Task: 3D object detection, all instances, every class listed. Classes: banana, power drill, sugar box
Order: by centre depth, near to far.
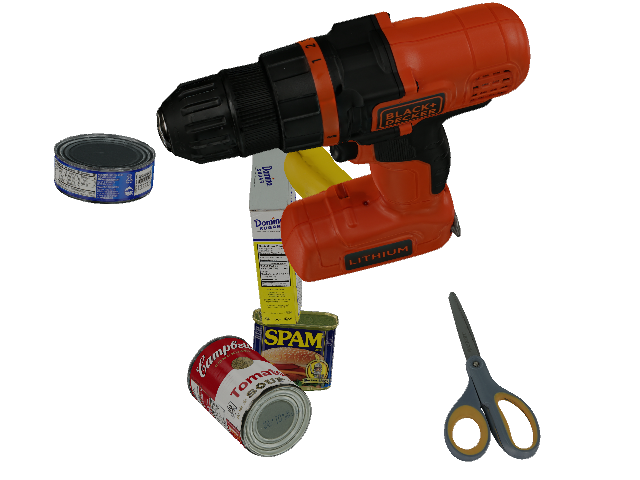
[{"bbox_3d":[0.012,-0.043,0.575,0.184,0.057,0.188,-13,-25,-6],"label":"power drill"},{"bbox_3d":[0.002,-0.045,0.820,0.069,0.037,0.198,42,5,-22],"label":"banana"},{"bbox_3d":[-0.046,-0.003,1.097,0.048,0.093,0.176,-3,-44,3],"label":"sugar box"}]

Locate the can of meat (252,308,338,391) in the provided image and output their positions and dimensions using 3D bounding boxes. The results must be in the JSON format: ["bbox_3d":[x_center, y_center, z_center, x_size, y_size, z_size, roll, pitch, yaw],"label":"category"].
[{"bbox_3d":[-0.033,0.130,1.270,0.102,0.084,0.057,4,13,-2],"label":"can of meat"}]

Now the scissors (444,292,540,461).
[{"bbox_3d":[0.137,0.136,1.035,0.096,0.016,0.202,-22,49,-13],"label":"scissors"}]

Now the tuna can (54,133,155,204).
[{"bbox_3d":[-0.186,-0.062,0.920,0.086,0.034,0.086,6,24,-3],"label":"tuna can"}]

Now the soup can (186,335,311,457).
[{"bbox_3d":[-0.062,0.132,0.910,0.068,0.068,0.102,0,19,-34],"label":"soup can"}]
